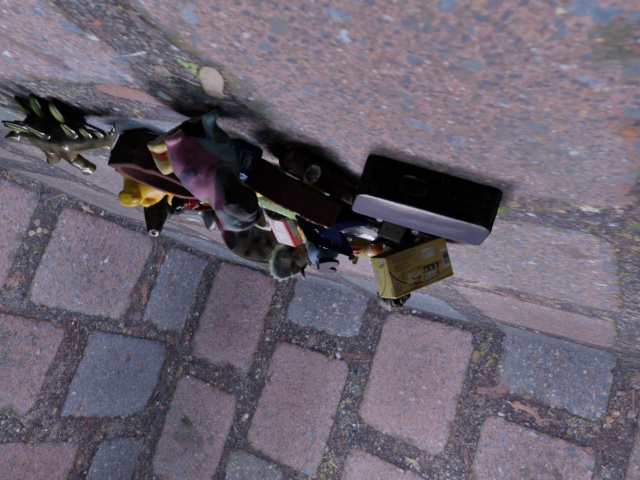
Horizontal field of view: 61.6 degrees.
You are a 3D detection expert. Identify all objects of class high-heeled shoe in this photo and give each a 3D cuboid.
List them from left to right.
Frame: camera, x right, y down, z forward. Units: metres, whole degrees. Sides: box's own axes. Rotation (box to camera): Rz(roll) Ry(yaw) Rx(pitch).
[{"bbox_3d":[0.094,-0.048,1.216,0.249,0.086,0.145,34,-146,33],"label":"high-heeled shoe"}]

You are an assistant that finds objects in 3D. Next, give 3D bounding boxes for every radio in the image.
[{"bbox_3d":[0.171,-0.062,0.884,0.230,0.073,0.131,15,170,6],"label":"radio"}]

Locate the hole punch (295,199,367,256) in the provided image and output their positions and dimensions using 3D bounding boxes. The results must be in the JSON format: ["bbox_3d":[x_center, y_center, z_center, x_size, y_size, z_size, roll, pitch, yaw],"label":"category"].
[{"bbox_3d":[0.023,-0.040,1.087,0.116,0.092,0.142,15,-150,-29],"label":"hole punch"}]

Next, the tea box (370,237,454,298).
[{"bbox_3d":[0.208,0.060,1.209,0.170,0.098,0.068,-16,-175,-24],"label":"tea box"}]

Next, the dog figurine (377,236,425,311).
[{"bbox_3d":[0.189,0.084,1.333,0.121,0.190,0.172,14,172,21],"label":"dog figurine"}]

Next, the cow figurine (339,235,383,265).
[{"bbox_3d":[0.081,0.008,1.335,0.127,0.085,0.195,-8,-170,-38],"label":"cow figurine"}]

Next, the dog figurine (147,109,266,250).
[{"bbox_3d":[-0.181,-0.095,0.904,0.192,0.108,0.219,1,123,55],"label":"dog figurine"}]

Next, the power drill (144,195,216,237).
[{"bbox_3d":[-0.407,-0.077,1.555,0.207,0.086,0.232,4,-140,-28],"label":"power drill"}]

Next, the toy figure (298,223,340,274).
[{"bbox_3d":[-0.001,-0.006,1.264,0.089,0.180,0.082,21,132,-32],"label":"toy figure"}]

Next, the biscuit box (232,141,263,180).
[{"bbox_3d":[-0.198,-0.154,1.060,0.062,0.059,0.203,25,168,-39],"label":"biscuit box"}]

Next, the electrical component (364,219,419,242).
[{"bbox_3d":[0.151,-0.036,1.098,0.102,0.078,0.045,25,-163,-12],"label":"electrical component"}]

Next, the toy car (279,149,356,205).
[{"bbox_3d":[0.014,-0.108,0.961,0.202,0.053,0.089,25,-176,-42],"label":"toy car"}]

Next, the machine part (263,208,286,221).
[{"bbox_3d":[-0.153,-0.087,1.320,0.079,0.079,0.243,25,167,-38],"label":"machine part"}]

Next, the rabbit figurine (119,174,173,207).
[{"bbox_3d":[-0.425,-0.139,1.429,0.173,0.122,0.162,-6,166,17],"label":"rabbit figurine"}]

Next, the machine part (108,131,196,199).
[{"bbox_3d":[-0.348,-0.165,1.201,0.201,0.087,0.201,24,169,-41],"label":"machine part"}]

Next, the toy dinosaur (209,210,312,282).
[{"bbox_3d":[-0.177,-0.002,1.508,0.405,0.192,0.131,13,168,18],"label":"toy dinosaur"}]

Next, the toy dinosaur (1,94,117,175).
[{"bbox_3d":[-0.571,-0.231,1.189,0.472,0.105,0.198,7,163,29],"label":"toy dinosaur"}]

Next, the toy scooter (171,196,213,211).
[{"bbox_3d":[-0.287,-0.116,1.381,0.135,0.075,0.184,-5,170,-42],"label":"toy scooter"}]

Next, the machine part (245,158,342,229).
[{"bbox_3d":[-0.045,-0.083,0.975,0.179,0.056,0.179,29,-175,-3],"label":"machine part"}]
